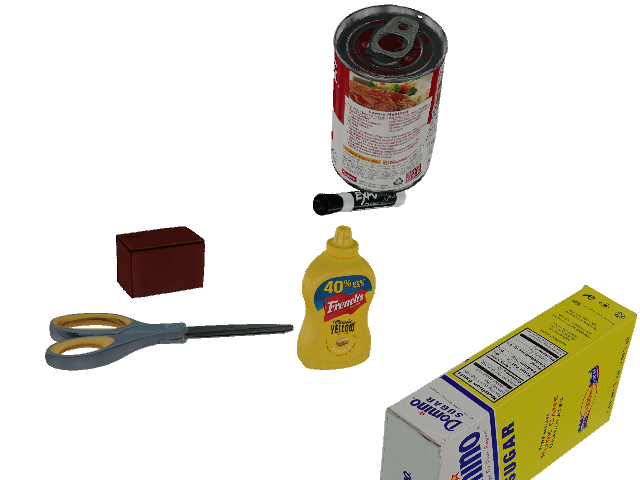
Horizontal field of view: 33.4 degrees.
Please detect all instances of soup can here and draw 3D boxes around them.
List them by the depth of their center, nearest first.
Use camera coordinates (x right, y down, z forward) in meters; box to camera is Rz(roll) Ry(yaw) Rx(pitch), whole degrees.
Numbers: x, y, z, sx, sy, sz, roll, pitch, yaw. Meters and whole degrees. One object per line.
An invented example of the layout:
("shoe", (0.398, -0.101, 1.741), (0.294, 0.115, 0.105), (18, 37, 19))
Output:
("soup can", (0.041, -0.087, 0.670), (0.068, 0.068, 0.102), (0, -39, -1))

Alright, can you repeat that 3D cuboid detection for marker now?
("marker", (0.034, -0.036, 0.951), (0.020, 0.020, 0.120), (0, 6, 39))

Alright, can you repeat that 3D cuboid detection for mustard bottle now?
("mustard bottle", (0.023, 0.071, 1.377), (0.096, 0.192, 0.058), (-4, 25, -18))

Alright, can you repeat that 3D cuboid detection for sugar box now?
("sugar box", (0.111, 0.103, 0.626), (0.175, 0.093, 0.048), (-28, 45, -35))

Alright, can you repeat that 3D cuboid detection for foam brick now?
("foam brick", (-0.161, 0.020, 1.073), (0.078, 0.051, 0.053), (-8, 21, -25))

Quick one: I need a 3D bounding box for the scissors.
("scissors", (-0.131, 0.082, 0.855), (0.202, 0.016, 0.096), (3, 21, 14))
